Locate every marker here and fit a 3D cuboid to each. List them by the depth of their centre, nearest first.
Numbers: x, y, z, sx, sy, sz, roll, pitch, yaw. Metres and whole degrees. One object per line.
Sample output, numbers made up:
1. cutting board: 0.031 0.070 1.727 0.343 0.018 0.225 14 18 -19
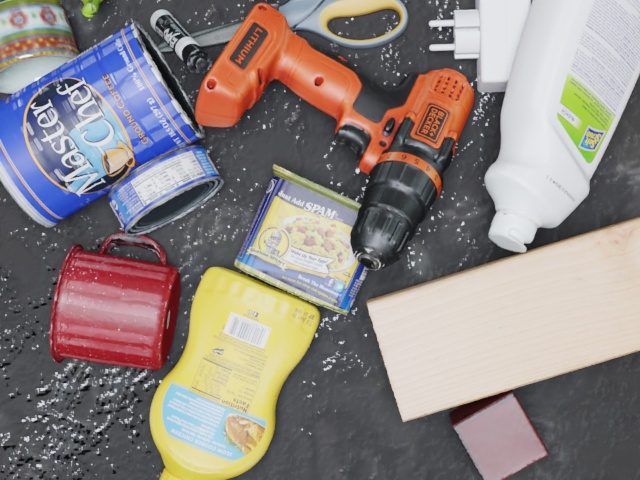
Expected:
1. marker: -0.106 -0.151 0.810 0.020 0.121 0.020 -10 119 -19

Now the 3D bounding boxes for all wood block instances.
1. wood block: 0.145 0.057 0.788 0.206 0.090 0.091 -18 87 3

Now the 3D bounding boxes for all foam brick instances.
1. foam brick: 0.131 0.143 0.792 0.053 0.078 0.051 -30 86 5

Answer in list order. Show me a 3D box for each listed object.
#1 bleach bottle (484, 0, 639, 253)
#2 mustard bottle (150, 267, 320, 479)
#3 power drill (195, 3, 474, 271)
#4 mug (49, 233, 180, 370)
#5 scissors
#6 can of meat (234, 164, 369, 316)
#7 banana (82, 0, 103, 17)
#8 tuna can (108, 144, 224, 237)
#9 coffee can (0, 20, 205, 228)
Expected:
1. bleach bottle: 0.174 -0.112 0.766 0.102 0.068 0.250 32 75 -27
2. mustard bottle: -0.077 0.124 0.820 0.096 0.058 0.191 22 90 0
3. power drill: 0.007 -0.082 0.785 0.187 0.057 0.184 27 56 1
4. mug: -0.152 0.045 0.823 0.081 0.093 0.117 9 52 0
5. scissors: -0.030 -0.194 0.850 0.202 0.016 0.096 3 89 5
6. can of meat: -0.005 0.001 0.820 0.102 0.057 0.084 24 91 5
7. banana: -0.236 -0.233 0.846 0.198 0.069 0.037 28 116 16
8. tuna can: -0.118 -0.038 0.817 0.086 0.086 0.034 -31 84 3
9. coffee can: -0.173 -0.088 0.815 0.140 0.103 0.103 -30 86 3
